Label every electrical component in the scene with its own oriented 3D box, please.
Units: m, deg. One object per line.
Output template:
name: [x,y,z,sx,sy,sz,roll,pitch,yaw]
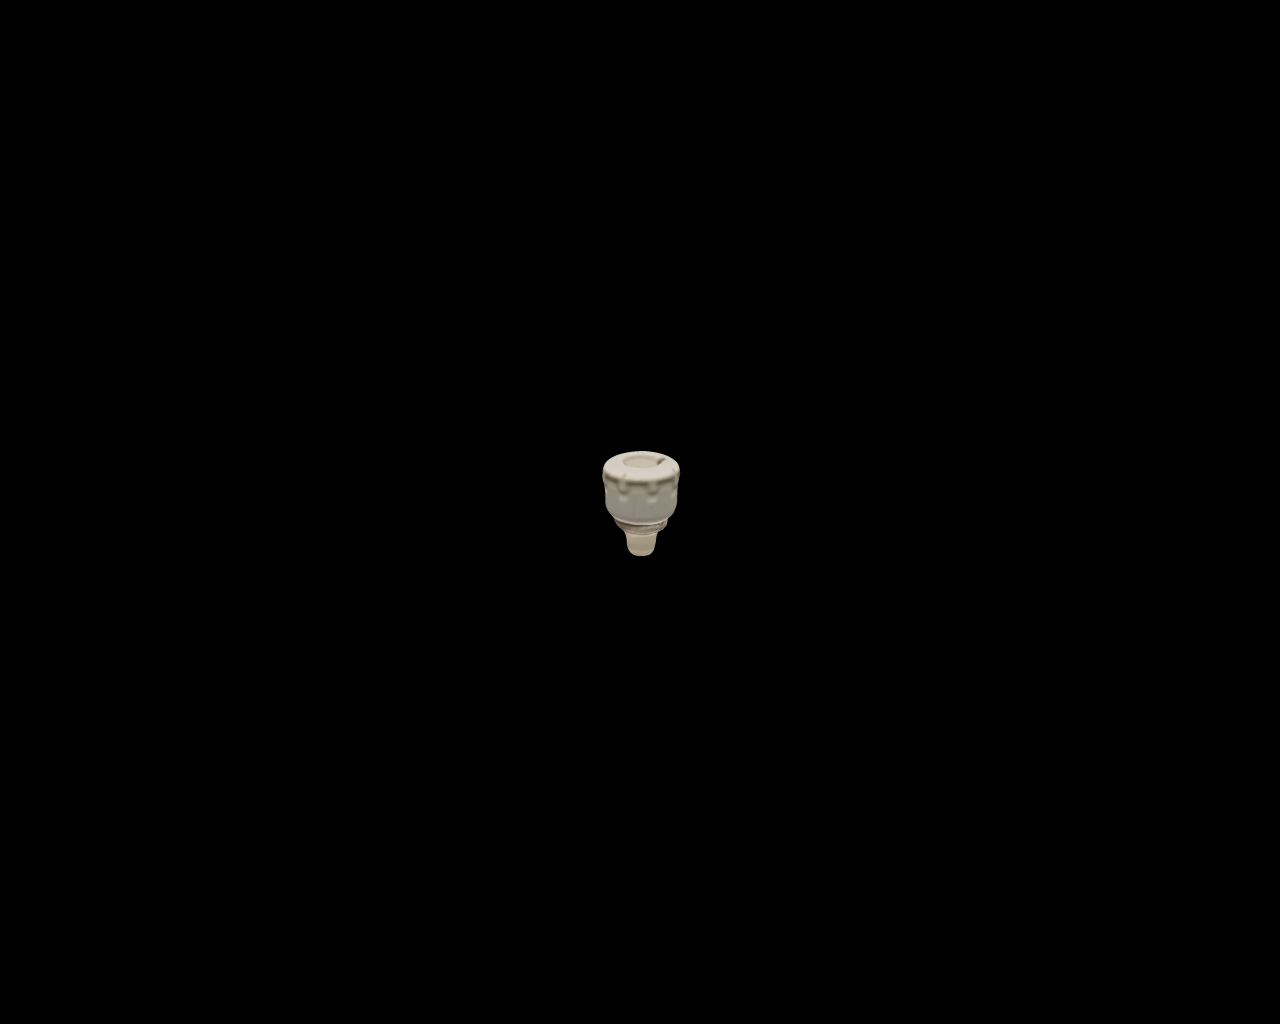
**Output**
electrical component: [0.001,-0.003,0.650,0.048,0.062,0.048,0,22,0]
